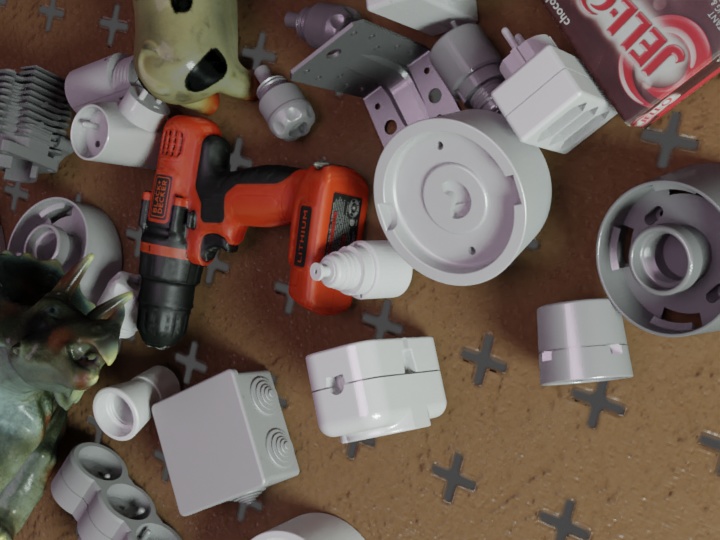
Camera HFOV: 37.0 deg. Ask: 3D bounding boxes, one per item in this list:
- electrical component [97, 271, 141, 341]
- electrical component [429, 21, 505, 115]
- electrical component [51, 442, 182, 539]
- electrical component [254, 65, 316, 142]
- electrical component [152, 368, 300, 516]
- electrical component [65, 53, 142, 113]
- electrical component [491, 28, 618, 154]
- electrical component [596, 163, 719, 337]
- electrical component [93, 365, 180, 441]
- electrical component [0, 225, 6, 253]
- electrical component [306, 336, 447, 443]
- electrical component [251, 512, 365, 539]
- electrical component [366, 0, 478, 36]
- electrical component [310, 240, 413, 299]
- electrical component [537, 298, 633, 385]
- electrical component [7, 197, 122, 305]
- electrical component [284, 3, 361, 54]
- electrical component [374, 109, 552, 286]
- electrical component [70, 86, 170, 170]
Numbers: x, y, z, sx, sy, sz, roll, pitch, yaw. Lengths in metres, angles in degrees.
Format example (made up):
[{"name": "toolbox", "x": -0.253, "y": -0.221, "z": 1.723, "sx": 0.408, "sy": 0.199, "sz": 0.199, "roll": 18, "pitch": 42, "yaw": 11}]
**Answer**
[{"name": "electrical component", "x": -0.195, "y": 0.036, "z": 0.878, "sx": 0.043, "sy": 0.043, "sz": 0.062, "roll": 45, "pitch": 114, "yaw": 26}, {"name": "electrical component", "x": 0.077, "y": -0.124, "z": 0.702, "sx": 0.040, "sy": 0.040, "sz": 0.078, "roll": -40, "pitch": 68, "yaw": 27}, {"name": "electrical component", "x": -0.205, "y": 0.214, "z": 0.875, "sx": 0.138, "sy": 0.052, "sz": 0.073, "roll": 45, "pitch": 112, "yaw": 26}, {"name": "electrical component", "x": -0.060, "y": -0.127, "z": 0.797, "sx": 0.035, "sy": 0.035, "sz": 0.061, "roll": -43, "pitch": 64, "yaw": 25}, {"name": "electrical component", "x": -0.100, "y": 0.128, "z": 0.809, "sx": 0.100, "sy": 0.048, "sz": 0.099, "roll": -26, "pitch": 74, "yaw": 31}, {"name": "electrical component", "x": -0.199, "y": -0.155, "z": 0.886, "sx": 0.081, "sy": 0.043, "sz": 0.043, "roll": -11, "pitch": 82, "yaw": 33}, {"name": "electrical component", "x": 0.112, "y": -0.118, "z": 0.663, "sx": 0.047, "sy": 0.066, "sz": 0.076, "roll": -39, "pitch": 68, "yaw": 27}, {"name": "electrical component", "x": 0.190, "y": -0.010, "z": 0.623, "sx": 0.099, "sy": 0.064, "sz": 0.099, "roll": 11, "pitch": 106, "yaw": 43}, {"name": "electrical component", "x": -0.173, "y": 0.101, "z": 0.848, "sx": 0.044, "sy": 0.065, "sz": 0.044, "roll": 9, "pitch": 110, "yaw": 25}, {"name": "electrical component", "x": -0.379, "y": 0.031, "z": 0.992, "sx": 0.105, "sy": 0.060, "sz": 0.186, "roll": -17, "pitch": 80, "yaw": 32}, {"name": "electrical component", "x": 0.013, "y": 0.079, "z": 0.706, "sx": 0.054, "sy": 0.095, "sz": 0.059, "roll": -17, "pitch": 79, "yaw": 32}, {"name": "electrical component", "x": -0.044, "y": 0.231, "z": 0.761, "sx": 0.108, "sy": 0.060, "sz": 0.108, "roll": -1, "pitch": 88, "yaw": 34}, {"name": "electrical component", "x": 0.055, "y": -0.190, "z": 0.692, "sx": 0.076, "sy": 0.083, "sz": 0.047, "roll": -9, "pitch": 84, "yaw": 34}, {"name": "electrical component", "x": 0.000, "y": 0.000, "z": 0.732, "sx": 0.040, "sy": 0.078, "sz": 0.040, "roll": 3, "pitch": 94, "yaw": 48}, {"name": "electrical component", "x": 0.134, "y": 0.044, "z": 0.651, "sx": 0.055, "sy": 0.055, "sz": 0.047, "roll": -11, "pitch": 79, "yaw": 33}, {"name": "electrical component", "x": -0.251, "y": -0.011, "z": 0.919, "sx": 0.099, "sy": 0.064, "sz": 0.099, "roll": -8, "pitch": 73, "yaw": 26}, {"name": "electrical component", "x": -0.029, "y": -0.177, "z": 0.778, "sx": 0.061, "sy": 0.035, "sz": 0.035, "roll": 20, "pitch": 100, "yaw": 35}, {"name": "electrical component", "x": 0.070, "y": -0.051, "z": 0.687, "sx": 0.108, "sy": 0.060, "sz": 0.108, "roll": 15, "pitch": 117, "yaw": 30}, {"name": "electrical component", "x": -0.176, "y": -0.118, "z": 0.849, "sx": 0.044, "sy": 0.077, "sz": 0.079, "roll": 48, "pitch": 113, "yaw": 25}]
